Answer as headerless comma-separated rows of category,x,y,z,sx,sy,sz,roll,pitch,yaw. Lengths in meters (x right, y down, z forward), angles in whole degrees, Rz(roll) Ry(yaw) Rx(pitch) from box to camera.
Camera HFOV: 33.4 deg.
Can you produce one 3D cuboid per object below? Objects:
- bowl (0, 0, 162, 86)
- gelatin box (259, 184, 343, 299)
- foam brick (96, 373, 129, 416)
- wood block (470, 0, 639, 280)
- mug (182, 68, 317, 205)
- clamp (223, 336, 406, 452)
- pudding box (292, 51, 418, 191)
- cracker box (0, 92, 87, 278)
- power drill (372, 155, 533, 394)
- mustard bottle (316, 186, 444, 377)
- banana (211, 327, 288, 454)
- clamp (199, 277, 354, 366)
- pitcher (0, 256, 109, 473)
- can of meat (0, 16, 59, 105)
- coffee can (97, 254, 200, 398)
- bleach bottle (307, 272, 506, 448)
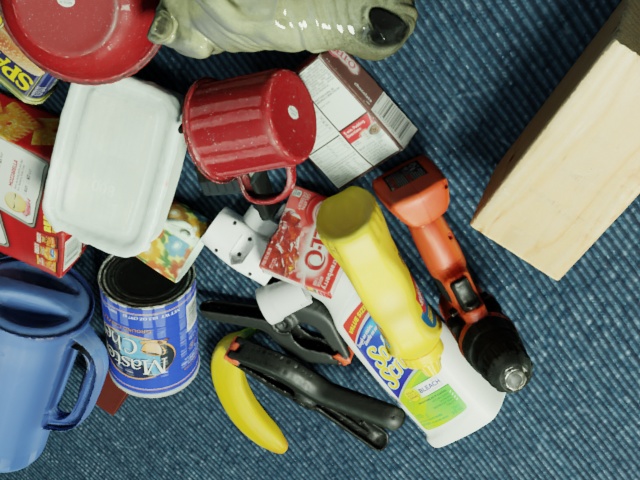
bowl,-0.211,-0.207,0.916,0.162,0.055,0.162,2,111,6
gelatin box,-0.007,0.001,1.007,0.073,0.089,0.030,21,169,11
foam brick,-0.247,0.164,1.290,0.053,0.051,0.078,35,134,-3
wood block,0.213,-0.078,0.826,0.090,0.090,0.206,32,135,0
mug,-0.053,-0.087,0.899,0.082,0.093,0.117,-7,101,30
clamp,-0.005,0.167,1.152,0.210,0.036,0.164,25,160,13
pudding box,0.015,-0.108,0.937,0.113,0.039,0.090,48,135,-12
cracker box,-0.345,-0.075,1.126,0.214,0.072,0.164,23,133,9
power drill,0.115,0.029,0.922,0.057,0.184,0.187,-27,109,0
mustard bottle,0.063,0.049,0.960,0.058,0.096,0.191,-28,116,5
banana,-0.086,0.175,1.228,0.070,0.037,0.198,7,130,23
clamp,-0.044,0.082,1.125,0.171,0.039,0.120,41,132,-6
pitcher,-0.332,0.150,1.188,0.144,0.149,0.243,4,128,-25
can of meat,-0.277,-0.192,1.003,0.102,0.057,0.084,41,131,-10
coffee can,-0.184,0.087,1.157,0.103,0.102,0.140,16,133,14
bleach bottle,0.067,0.094,1.065,0.250,0.068,0.103,44,132,-10
